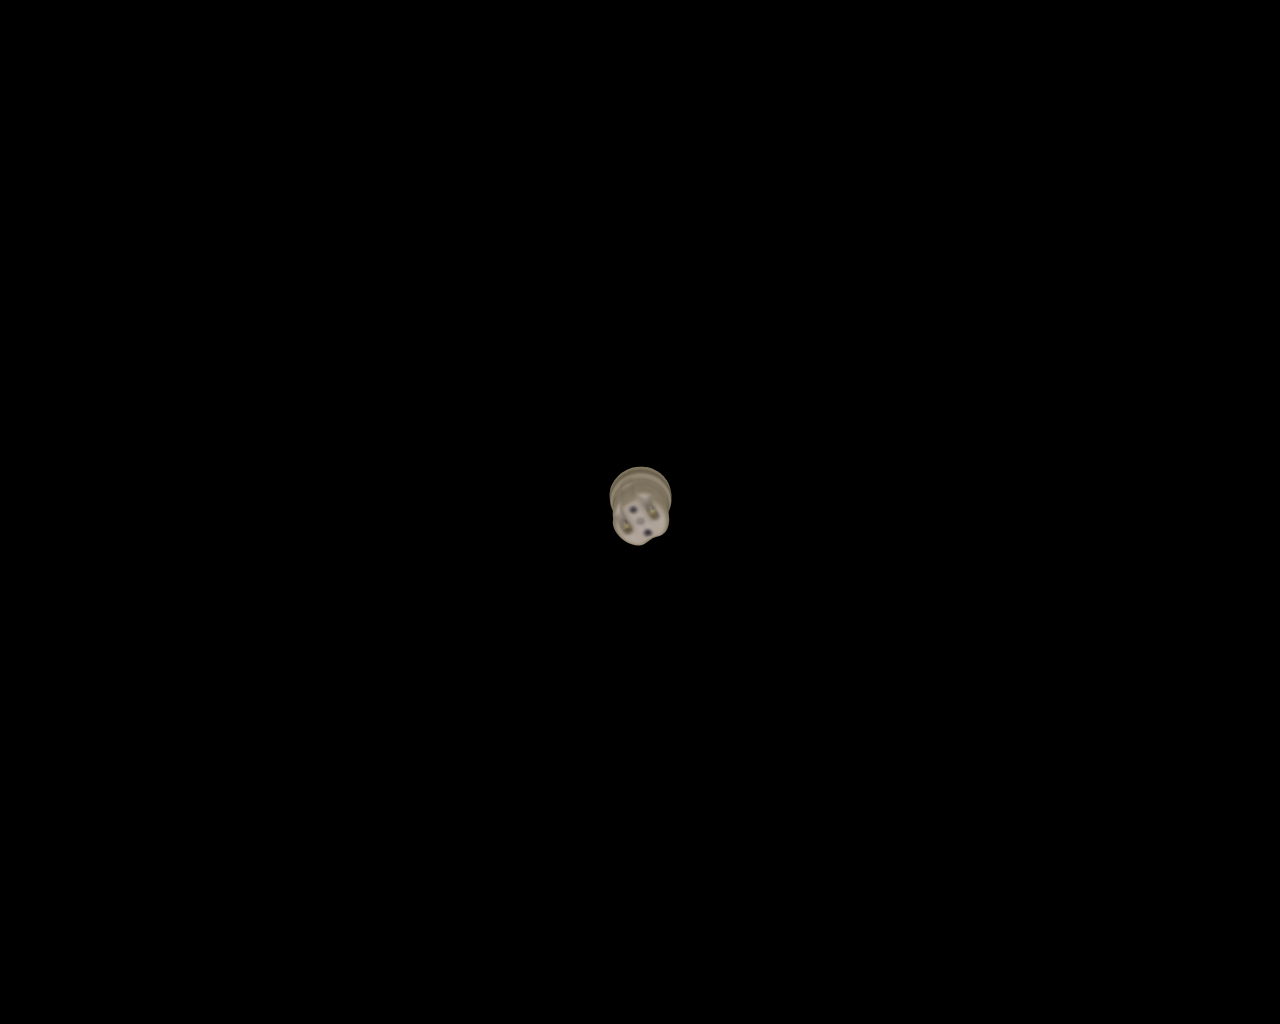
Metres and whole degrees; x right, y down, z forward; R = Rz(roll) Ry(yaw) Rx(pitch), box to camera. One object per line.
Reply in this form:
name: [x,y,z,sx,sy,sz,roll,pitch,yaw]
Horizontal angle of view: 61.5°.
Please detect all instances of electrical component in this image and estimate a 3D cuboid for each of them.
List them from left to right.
electrical component: [0.001,-0.003,0.650,0.040,0.040,0.046,0,23,0]
